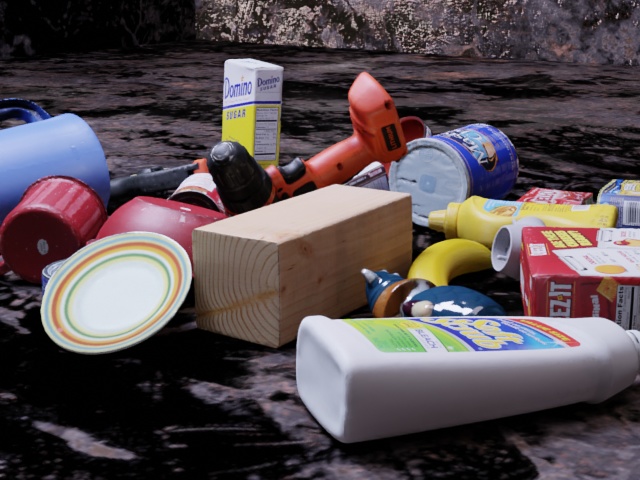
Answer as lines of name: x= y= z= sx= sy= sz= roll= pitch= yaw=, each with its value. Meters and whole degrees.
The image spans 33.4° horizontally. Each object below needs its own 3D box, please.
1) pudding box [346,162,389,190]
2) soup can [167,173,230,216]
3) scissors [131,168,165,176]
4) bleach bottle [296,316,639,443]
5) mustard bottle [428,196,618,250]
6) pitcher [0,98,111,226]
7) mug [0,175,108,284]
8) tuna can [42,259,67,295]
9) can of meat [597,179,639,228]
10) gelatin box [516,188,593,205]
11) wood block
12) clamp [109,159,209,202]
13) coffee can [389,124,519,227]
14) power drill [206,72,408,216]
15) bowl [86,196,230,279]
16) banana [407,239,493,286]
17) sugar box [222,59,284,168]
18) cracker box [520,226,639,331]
pudding box: x=0.021 y=-0.069 z=1.310 sx=0.090 sy=0.039 sz=0.114 roll=-28 pitch=23 yaw=-20
soup can: x=-0.132 y=-0.031 z=1.157 sx=0.068 sy=0.068 sz=0.102 roll=1 pitch=15 yaw=3
scissors: x=-0.154 y=-0.082 z=1.442 sx=0.202 sy=0.016 sz=0.096 roll=2 pitch=15 yaw=5
bleach bottle: x=0.117 y=0.085 z=0.741 sx=0.250 sy=0.068 sz=0.103 roll=-4 pitch=17 yaw=-20
mustard bottle: x=0.207 y=-0.013 z=1.105 sx=0.192 sy=0.058 sz=0.096 roll=5 pitch=14 yaw=19
pitcher: x=-0.361 y=-0.059 z=1.133 sx=0.242 sy=0.145 sz=0.149 roll=-17 pitch=26 yaw=-40
mug: x=-0.270 y=-0.002 z=1.036 sx=0.117 sy=0.093 sz=0.081 roll=-29 pitch=16 yaw=13
tuna can: x=-0.205 y=0.041 z=0.955 sx=0.086 sy=0.034 sz=0.086 roll=0 pitch=15 yaw=0
can of meat: x=0.359 y=-0.035 z=1.187 sx=0.084 sy=0.057 sz=0.101 roll=5 pitch=15 yaw=28
gelatin box: x=0.273 y=-0.037 z=1.247 sx=0.073 sy=0.030 sz=0.089 roll=7 pitch=16 yaw=25
wood block: x=-0.009 y=0.016 z=0.940 sx=0.091 sy=0.090 sz=0.205 roll=10 pitch=19 yaw=34
clamp: x=-0.199 y=-0.071 z=1.294 sx=0.210 sy=0.036 sz=0.164 roll=-9 pitch=6 yaw=37
coffee can: x=0.160 y=-0.078 z=1.261 sx=0.103 sy=0.103 sz=0.140 roll=10 pitch=18 yaw=33
power drill: x=-0.012 y=-0.079 z=1.029 sx=0.187 sy=0.184 sz=0.057 roll=-35 pitch=62 yaw=-4
bowl: x=-0.134 y=-0.004 z=1.002 sx=0.162 sy=0.055 sz=0.162 roll=13 pitch=5 yaw=-1
banana: x=0.119 y=0.029 z=0.989 sx=0.070 sy=0.037 sz=0.197 roll=8 pitch=17 yaw=28
sugar box: x=-0.086 y=-0.131 z=1.314 sx=0.048 sy=0.176 sz=0.093 roll=-7 pitch=17 yaw=-28
cracker box: x=0.278 y=0.041 z=0.883 sx=0.214 sy=0.072 sz=0.164 roll=1 pitch=14 yaw=8
